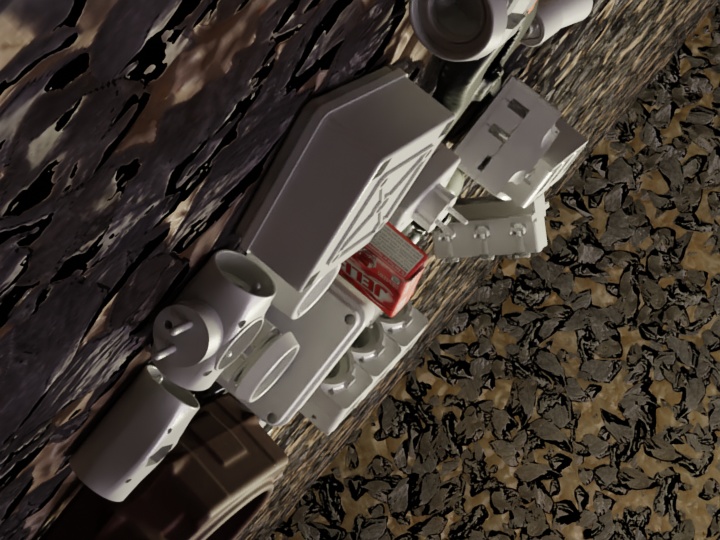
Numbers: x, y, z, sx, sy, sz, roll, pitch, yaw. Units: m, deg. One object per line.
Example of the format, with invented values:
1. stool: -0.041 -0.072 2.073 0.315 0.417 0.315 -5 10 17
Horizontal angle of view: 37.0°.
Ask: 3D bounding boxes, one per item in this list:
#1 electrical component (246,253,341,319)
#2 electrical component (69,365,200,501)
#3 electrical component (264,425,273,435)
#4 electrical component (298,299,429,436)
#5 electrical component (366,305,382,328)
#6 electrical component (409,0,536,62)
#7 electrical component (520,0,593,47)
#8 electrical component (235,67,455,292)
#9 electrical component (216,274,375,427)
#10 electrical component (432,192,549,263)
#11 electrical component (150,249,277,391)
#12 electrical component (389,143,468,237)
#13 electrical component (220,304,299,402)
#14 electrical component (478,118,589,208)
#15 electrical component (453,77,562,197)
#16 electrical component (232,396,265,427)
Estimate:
1. electrical component: -0.046 -0.001 0.715 0.055 0.047 0.055 -49 171 -10
2. electrical component: -0.140 0.104 0.696 0.077 0.043 0.079 -50 171 2
3. electrical component: -0.113 0.174 1.133 0.044 0.044 0.065 -43 164 -40
4. electrical component: -0.012 0.074 1.056 0.150 0.089 0.061 -43 169 -40
5. electrical component: 0.000 0.000 0.869 0.061 0.061 0.096 -50 164 -5
6. electrical component: 0.063 -0.151 0.602 0.057 0.058 0.078 -45 171 -46
7. electrical component: 0.150 -0.207 0.862 0.065 0.044 0.044 -39 167 -32
8. electrical component: -0.008 -0.056 0.644 0.109 0.056 0.108 -38 165 -54
9. electrical component: -0.052 0.050 0.796 0.113 0.078 0.057 -52 174 11
10. electrical component: 0.139 -0.046 1.174 0.079 0.121 0.063 -33 116 -63
11. electrical component: -0.094 0.034 0.628 0.077 0.044 0.079 -54 170 22
12. electrical component: 0.054 -0.057 0.885 0.083 0.076 0.047 -44 169 -34
13. electrical component: -0.079 0.053 0.738 0.078 0.057 0.058 -49 171 -6
14. electrical component: 0.172 -0.127 1.139 0.061 0.089 0.150 -55 170 29
15. electrical component: 0.136 -0.123 0.982 0.089 0.062 0.150 -52 -179 13
16. electrical component: -0.101 0.128 0.993 0.063 0.042 0.081 -49 170 4
